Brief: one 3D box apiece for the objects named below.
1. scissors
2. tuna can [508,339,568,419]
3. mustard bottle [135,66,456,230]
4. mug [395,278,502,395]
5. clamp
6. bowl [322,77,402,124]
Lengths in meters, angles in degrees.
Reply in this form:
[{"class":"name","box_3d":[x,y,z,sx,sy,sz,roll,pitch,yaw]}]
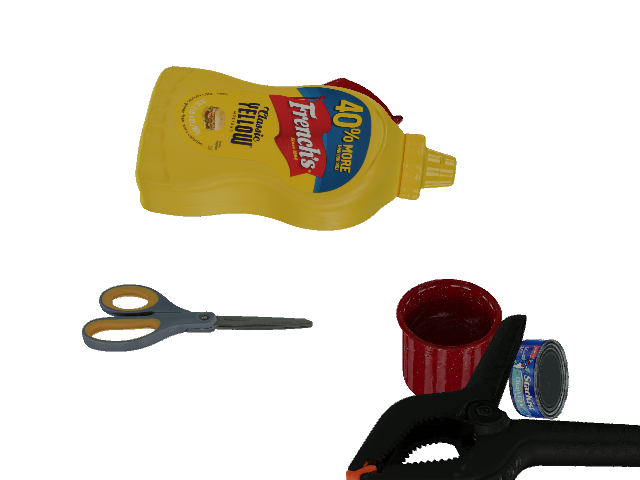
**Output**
[{"class":"scissors","box_3d":[-0.116,0.064,0.972,0.201,0.016,0.096,-8,35,-14]},{"class":"tuna can","box_3d":[0.236,0.149,1.155,0.034,0.086,0.085,-2,-1,36]},{"class":"mustard bottle","box_3d":[-0.012,-0.054,0.663,0.191,0.096,0.058,7,-33,2]},{"class":"mug","box_3d":[0.115,0.087,0.977,0.093,0.081,0.117,-3,39,0]},{"class":"clamp","box_3d":[0.103,0.116,0.687,0.209,0.036,0.165,-14,32,-20]},{"class":"bowl","box_3d":[-0.012,-0.102,0.947,0.162,0.055,0.162,-22,9,3]}]
